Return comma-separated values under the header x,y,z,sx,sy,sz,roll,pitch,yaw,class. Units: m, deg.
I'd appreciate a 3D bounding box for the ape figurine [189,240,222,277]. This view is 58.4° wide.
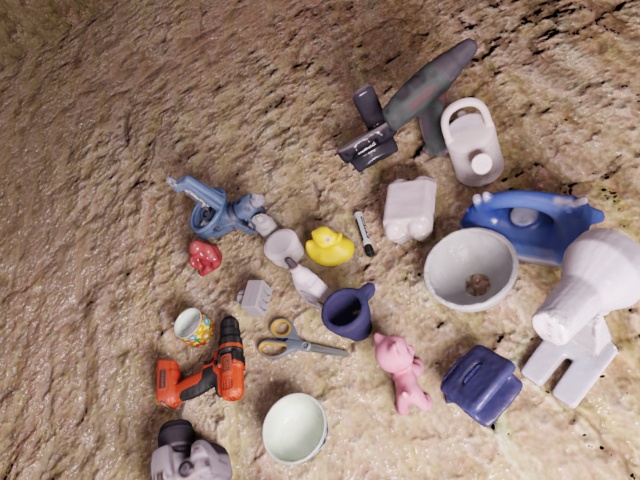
x,y,z,sx,sy,sz,roll,pitch,yaw,class
-0.272,0.034,1.330,0.077,0.092,0.076,12,64,34,ape figurine

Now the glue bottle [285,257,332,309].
x,y,z,sx,sy,sz,roll,pitch,yaw,class
-0.025,0.081,1.108,0.077,0.174,0.037,17,66,36,glue bottle

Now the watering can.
x,y,z,sx,sy,sz,roll,pitch,yaw,class
0.300,-0.197,1.123,0.101,0.195,0.172,-36,48,0,watering can

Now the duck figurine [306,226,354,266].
x,y,z,sx,sy,sz,roll,pitch,yaw,class
0.011,0.004,1.204,0.104,0.086,0.077,-1,57,28,duck figurine

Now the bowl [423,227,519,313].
x,y,z,sx,sy,sz,roll,pitch,yaw,class
0.275,0.065,1.027,0.167,0.075,0.167,-14,52,19,bowl

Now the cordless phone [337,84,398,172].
x,y,z,sx,sy,sz,roll,pitch,yaw,class
0.089,-0.257,1.286,0.147,0.186,0.094,-33,48,3,cordless phone

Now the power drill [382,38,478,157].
x,y,z,sx,sy,sz,roll,pitch,yaw,class
0.248,-0.284,1.205,0.229,0.209,0.075,-34,48,2,power drill

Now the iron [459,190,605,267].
x,y,z,sx,sy,sz,roll,pitch,yaw,class
0.356,-0.044,1.017,0.257,0.142,0.119,9,62,33,iron

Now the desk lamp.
x,y,z,sx,sy,sz,roll,pitch,yaw,class
0.384,0.113,0.839,0.117,0.214,0.203,32,76,40,desk lamp

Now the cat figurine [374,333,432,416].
x,y,z,sx,sy,sz,roll,pitch,yaw,class
0.133,0.217,0.963,0.067,0.118,0.127,-21,50,13,cat figurine

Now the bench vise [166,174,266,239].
x,y,z,sx,sy,sz,roll,pitch,yaw,class
-0.236,-0.095,1.318,0.207,0.220,0.121,-25,49,10,bench vise

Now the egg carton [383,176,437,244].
x,y,z,sx,sy,sz,roll,pitch,yaw,class
0.184,-0.063,1.172,0.107,0.070,0.150,-6,55,25,egg carton

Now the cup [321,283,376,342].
x,y,z,sx,sy,sz,roll,pitch,yaw,class
0.069,0.139,1.069,0.118,0.095,0.091,-45,48,-8,cup

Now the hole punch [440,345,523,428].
x,y,z,sx,sy,sz,roll,pitch,yaw,class
0.250,0.226,0.912,0.109,0.091,0.100,-46,49,-9,hole punch

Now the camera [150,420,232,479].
x,y,z,sx,sy,sz,roll,pitch,yaw,class
-0.251,0.395,1.050,0.143,0.101,0.136,-26,49,9,camera
